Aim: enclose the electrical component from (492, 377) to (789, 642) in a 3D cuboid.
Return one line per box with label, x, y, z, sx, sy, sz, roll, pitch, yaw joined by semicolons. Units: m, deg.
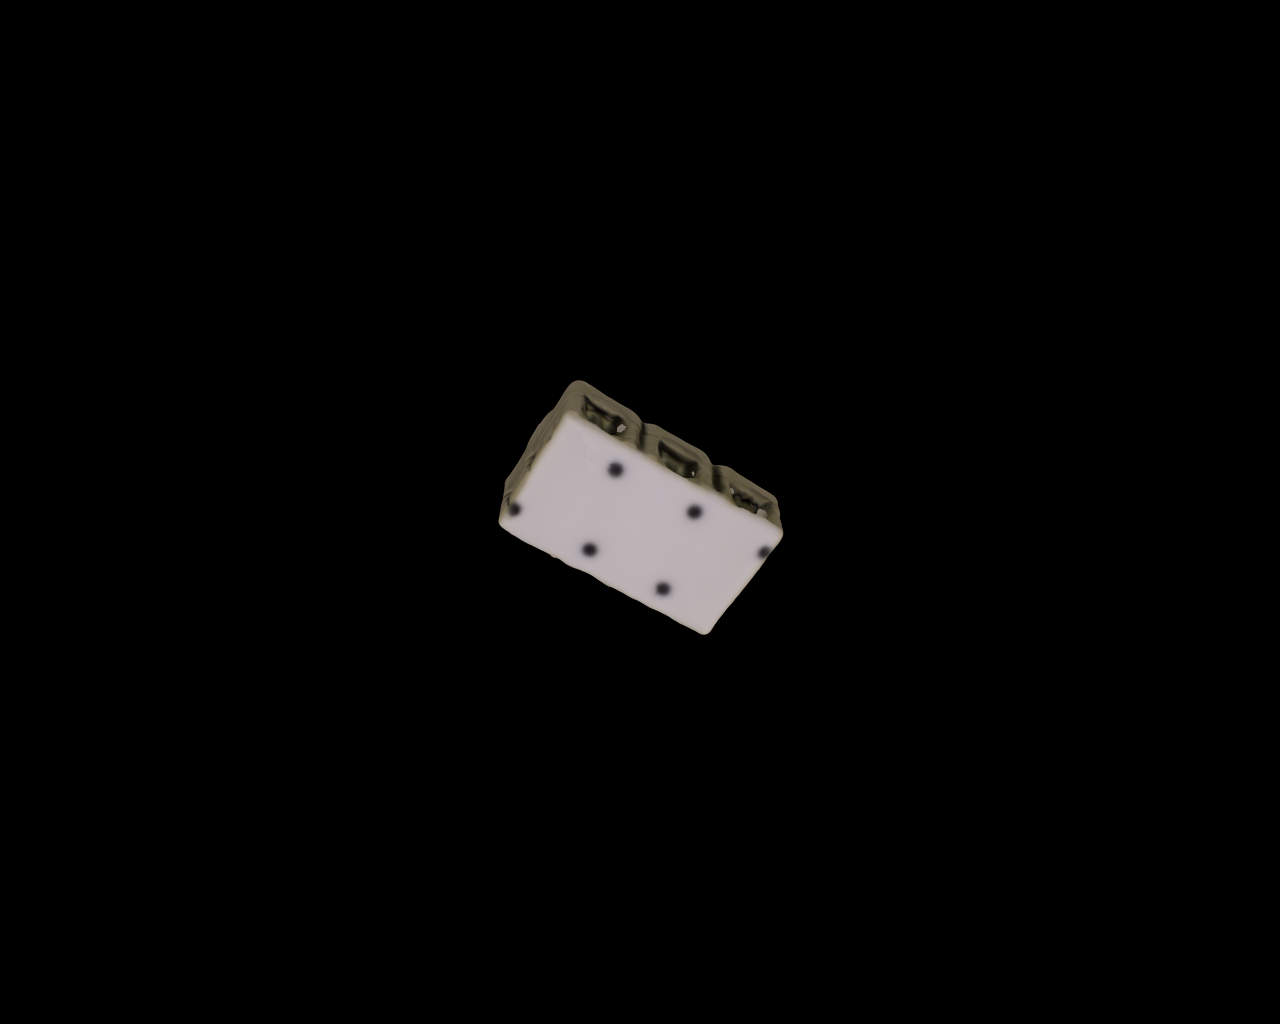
electrical component;0.001;-0.003;0.650;0.150;0.089;0.062;30;23;-14
